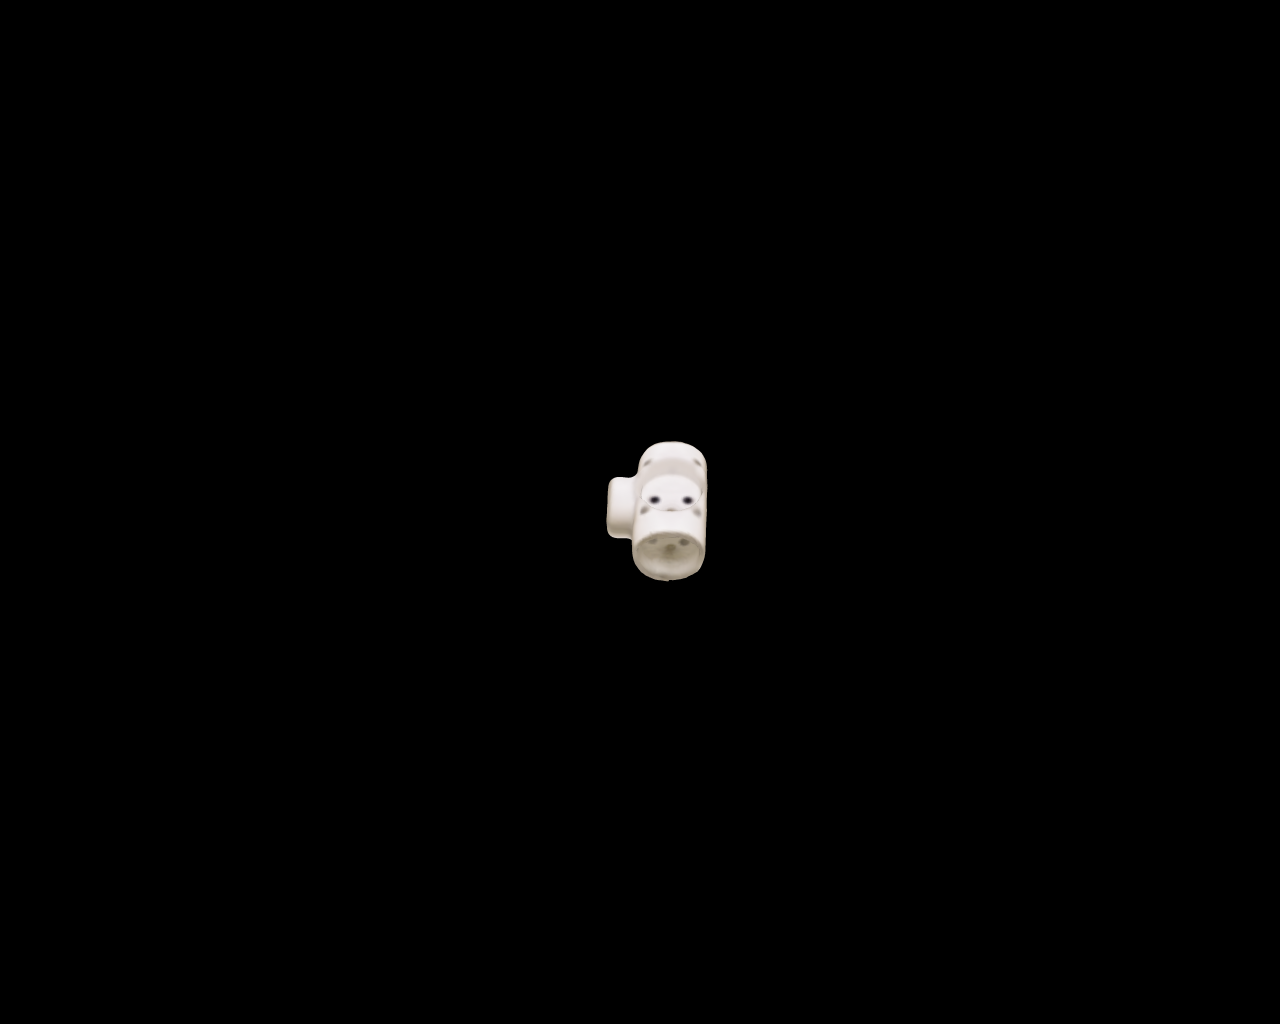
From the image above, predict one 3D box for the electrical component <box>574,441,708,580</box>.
[{"bbox_3d":[0.001,-0.003,0.650,0.079,0.077,0.044,2,-43,2],"label":"electrical component"}]
